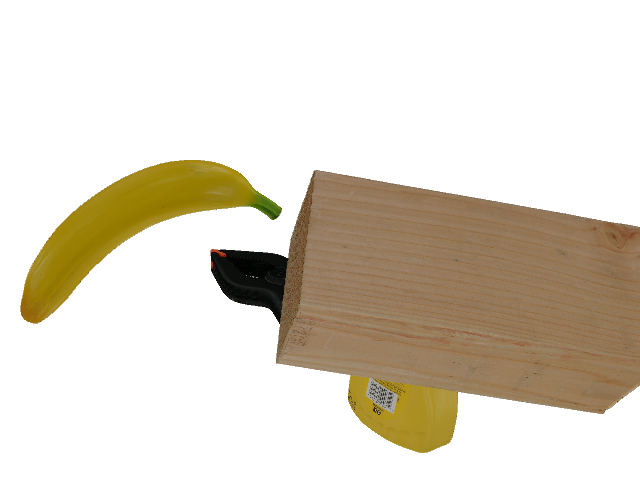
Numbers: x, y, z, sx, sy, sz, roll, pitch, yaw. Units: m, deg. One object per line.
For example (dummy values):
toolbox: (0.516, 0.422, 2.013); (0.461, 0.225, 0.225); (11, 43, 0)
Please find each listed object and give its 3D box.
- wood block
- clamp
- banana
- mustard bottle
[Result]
wood block: (0.085, 0.034, 0.636); (0.206, 0.091, 0.090); (9, -29, -7)
clamp: (-0.046, 0.057, 1.187); (0.210, 0.036, 0.164); (16, 30, 25)
banana: (-0.129, -0.008, 0.731); (0.198, 0.069, 0.037); (-23, 9, 6)
mustard bottle: (0.074, 0.063, 0.835); (0.058, 0.192, 0.096); (-11, 28, -38)
